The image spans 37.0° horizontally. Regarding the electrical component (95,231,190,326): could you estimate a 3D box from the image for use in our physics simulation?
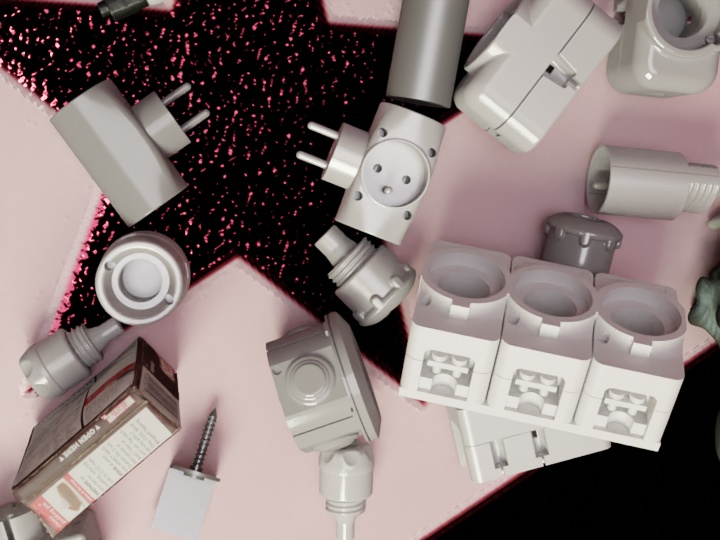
[{"bbox_3d":[-0.130,0.005,0.640,0.055,0.047,0.055,-1,96,-7],"label":"electrical component"}]

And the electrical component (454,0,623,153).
[{"bbox_3d":[0.104,-0.126,0.653,0.059,0.054,0.095,37,90,-9],"label":"electrical component"}]

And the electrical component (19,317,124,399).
[{"bbox_3d":[-0.171,0.049,0.646,0.061,0.035,0.035,-33,99,-5],"label":"electrical component"}]

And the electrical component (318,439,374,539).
[{"bbox_3d":[-0.009,0.139,0.676,0.035,0.035,0.061,0,98,-7],"label":"electrical component"}]

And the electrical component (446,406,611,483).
[{"bbox_3d":[0.103,0.090,0.676,0.089,0.050,0.055,-14,97,-5],"label":"electrical component"}]

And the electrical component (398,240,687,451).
[{"bbox_3d":[0.106,0.038,0.627,0.150,0.089,0.061,12,125,5],"label":"electrical component"}]

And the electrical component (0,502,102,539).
[{"bbox_3d":[-0.204,0.162,0.647,0.083,0.047,0.075,-15,97,-5],"label":"electrical component"}]

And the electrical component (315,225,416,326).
[{"bbox_3d":[0.000,0.000,0.658,0.062,0.048,0.048,45,89,-2],"label":"electrical component"}]

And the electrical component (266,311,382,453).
[{"bbox_3d":[-0.021,0.069,0.645,0.051,0.080,0.080,-19,98,1],"label":"electrical component"}]

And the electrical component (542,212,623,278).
[{"bbox_3d":[0.135,-0.003,0.675,0.048,0.048,0.062,10,102,-8],"label":"electrical component"}]

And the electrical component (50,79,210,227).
[{"bbox_3d":[-0.127,-0.079,0.634,0.079,0.043,0.077,-36,100,-2],"label":"electrical component"}]

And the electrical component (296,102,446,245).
[{"bbox_3d":[0.002,-0.065,0.651,0.079,0.044,0.077,21,93,-8],"label":"electrical component"}]

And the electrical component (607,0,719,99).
[{"bbox_3d":[0.190,-0.156,0.658,0.054,0.059,0.095,5,95,-8],"label":"electrical component"}]

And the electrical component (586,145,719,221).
[{"bbox_3d":[0.188,-0.053,0.676,0.081,0.043,0.043,5,95,-8],"label":"electrical component"}]
